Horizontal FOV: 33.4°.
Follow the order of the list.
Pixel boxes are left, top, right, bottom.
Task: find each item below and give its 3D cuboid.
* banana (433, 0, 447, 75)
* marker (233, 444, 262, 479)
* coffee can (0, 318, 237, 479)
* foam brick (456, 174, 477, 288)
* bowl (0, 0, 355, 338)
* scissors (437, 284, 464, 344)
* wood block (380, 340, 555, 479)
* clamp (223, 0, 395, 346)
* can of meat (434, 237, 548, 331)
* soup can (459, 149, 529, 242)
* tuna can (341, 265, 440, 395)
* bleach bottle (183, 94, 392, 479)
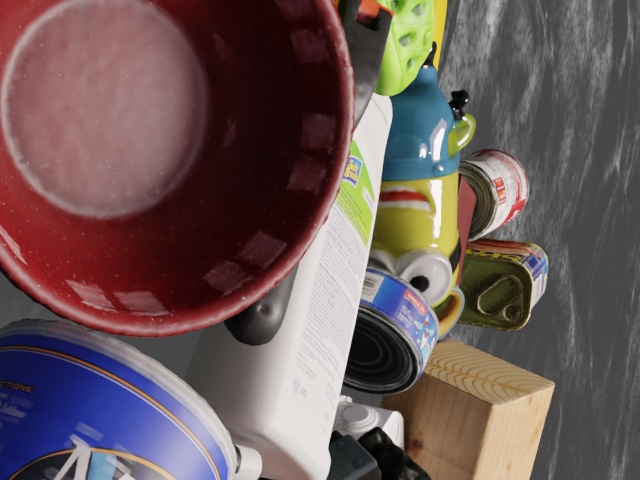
[{"bbox_3d":[0.068,-0.113,0.757,0.069,0.037,0.198,14,84,-64],"label":"banana"},{"bbox_3d":[-0.072,0.094,0.483,0.121,0.020,0.020,27,71,-47],"label":"marker"},{"bbox_3d":[-0.102,0.112,0.353,0.103,0.103,0.140,74,33,-43],"label":"coffee can"},{"bbox_3d":[0.082,-0.007,0.805,0.051,0.053,0.078,38,61,-64],"label":"foam brick"},{"bbox_3d":[-0.066,-0.048,0.398,0.161,0.055,0.162,-8,105,-35],"label":"bowl"},{"bbox_3d":[0.082,0.091,0.829,0.096,0.016,0.201,-36,146,-1],"label":"scissors"},{"bbox_3d":[0.088,0.190,0.779,0.090,0.091,0.206,-6,113,-51],"label":"wood block"},{"bbox_3d":[-0.012,-0.032,0.478,0.039,0.120,0.171,22,97,-23],"label":"clamp"},{"bbox_3d":[0.130,0.031,0.870,0.083,0.102,0.057,-26,122,-65],"label":"can of meat"},{"bbox_3d":[0.127,-0.038,0.881,0.102,0.069,0.068,-21,116,-64],"label":"soup can"},{"bbox_3d":[0.028,0.056,0.659,0.086,0.086,0.033,76,33,-41],"label":"tuna can"},{"bbox_3d":[-0.004,0.001,0.599,0.102,0.068,0.250,60,42,-55],"label":"bleach bottle"}]
